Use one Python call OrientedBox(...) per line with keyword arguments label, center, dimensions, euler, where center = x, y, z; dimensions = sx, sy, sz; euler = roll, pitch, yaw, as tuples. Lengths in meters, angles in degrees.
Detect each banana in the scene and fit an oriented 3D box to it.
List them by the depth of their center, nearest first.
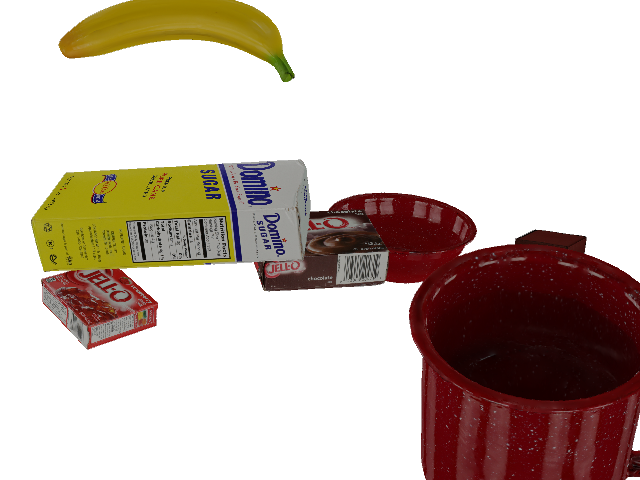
OrientedBox(label="banana", center=(-0.117, -0.177, 0.899), dimensions=(0.198, 0.069, 0.037), euler=(5, -34, -1))

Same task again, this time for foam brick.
OrientedBox(label="foam brick", center=(0.211, 0.034, 0.991), dimensions=(0.053, 0.078, 0.051), euler=(9, 17, 31))

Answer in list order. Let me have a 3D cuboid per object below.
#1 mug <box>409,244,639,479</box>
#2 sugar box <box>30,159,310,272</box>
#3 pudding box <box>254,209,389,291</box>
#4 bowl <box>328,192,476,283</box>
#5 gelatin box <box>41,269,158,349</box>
OrientedBox(label="mug", center=(0.092, 0.062, 0.408), dimensions=(0.117, 0.081, 0.093), euler=(6, 37, 12))
OrientedBox(label="sugar box", center=(-0.097, -0.019, 0.729), dimensions=(0.176, 0.048, 0.093), euler=(-5, 24, 5))
OrientedBox(label="pudding box", center=(-0.004, 0.007, 0.952), dimensions=(0.113, 0.039, 0.090), euler=(-1, 27, -13))
OrientedBox(label="bowl", center=(0.085, 0.002, 1.156), dimensions=(0.162, 0.055, 0.162), euler=(4, 24, -2))
OrientedBox(label="gelatin box", center=(-0.204, 0.056, 0.981), dimensions=(0.073, 0.030, 0.089), euler=(-17, 39, -36))
